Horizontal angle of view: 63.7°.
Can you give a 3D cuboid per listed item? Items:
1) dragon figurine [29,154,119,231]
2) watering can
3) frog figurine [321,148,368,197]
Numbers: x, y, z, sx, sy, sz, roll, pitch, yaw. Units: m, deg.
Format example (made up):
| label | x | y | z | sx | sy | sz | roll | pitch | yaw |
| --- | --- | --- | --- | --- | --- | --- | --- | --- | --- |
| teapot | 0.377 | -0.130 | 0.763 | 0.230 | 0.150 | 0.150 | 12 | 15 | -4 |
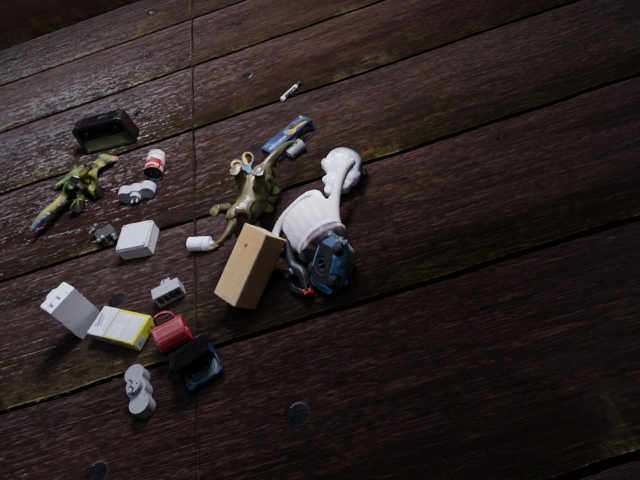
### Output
| label | x | y | z | sx | sy | sz | roll | pitch | yaw |
| --- | --- | --- | --- | --- | --- | --- | --- | --- | --- |
| dragon figurine | -0.935 | -0.198 | 1.946 | 0.415 | 0.120 | 0.244 | -41 | 33 | -19 |
| watering can | 0.004 | -0.074 | 1.475 | 0.346 | 0.102 | 0.229 | -41 | 46 | 7 |
| frog figurine | 0.058 | -0.207 | 1.586 | 0.138 | 0.120 | 0.162 | 35 | 56 | 17 |
